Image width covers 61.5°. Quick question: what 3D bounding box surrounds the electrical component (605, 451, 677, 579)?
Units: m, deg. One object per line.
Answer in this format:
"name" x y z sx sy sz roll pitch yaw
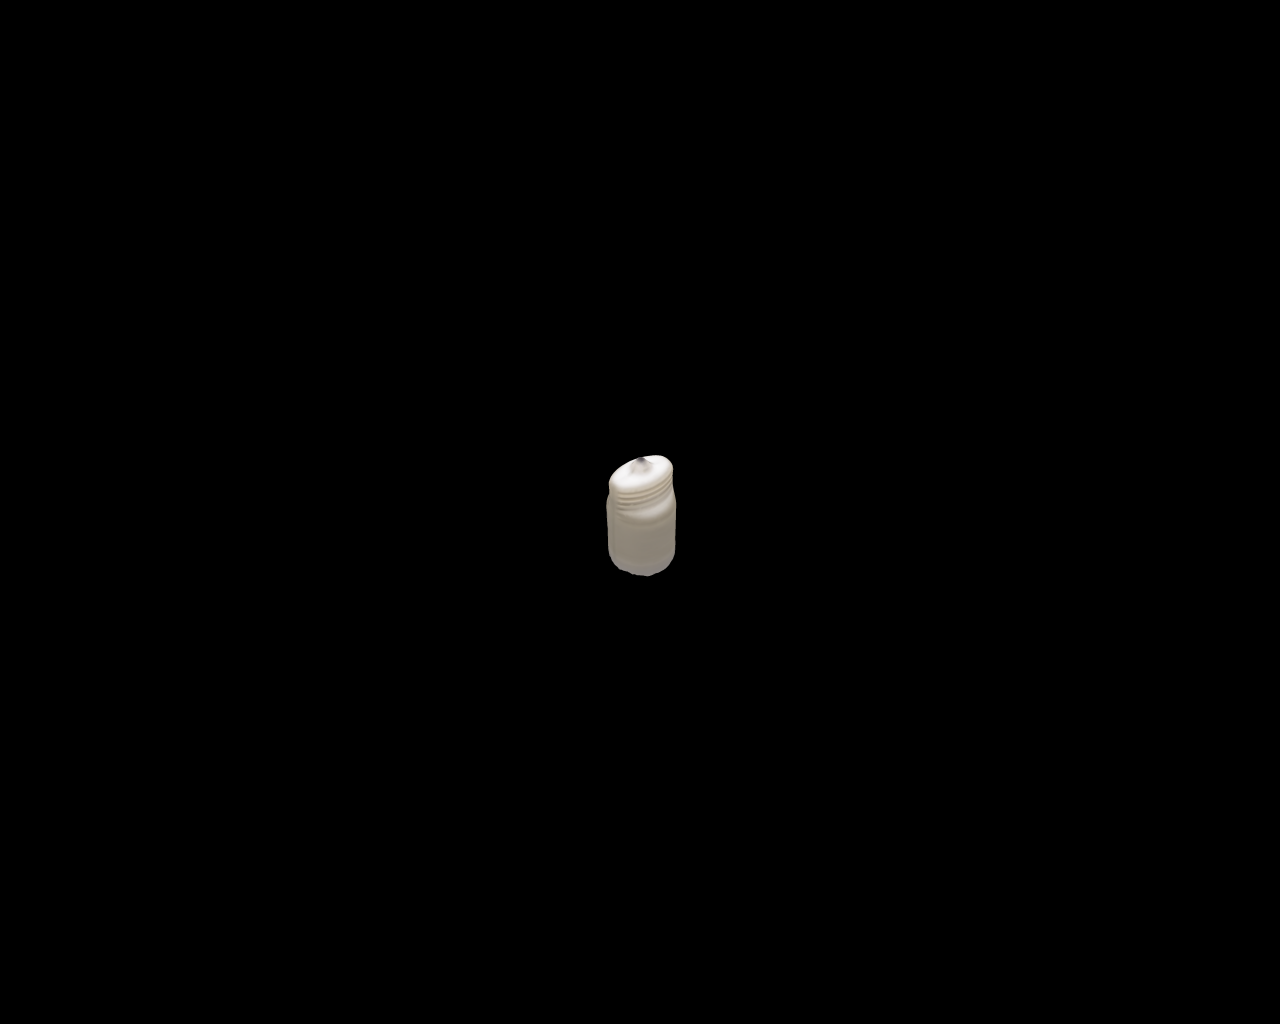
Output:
"electrical component" 0.001 -0.003 0.650 0.043 0.080 0.043 0 43 0
